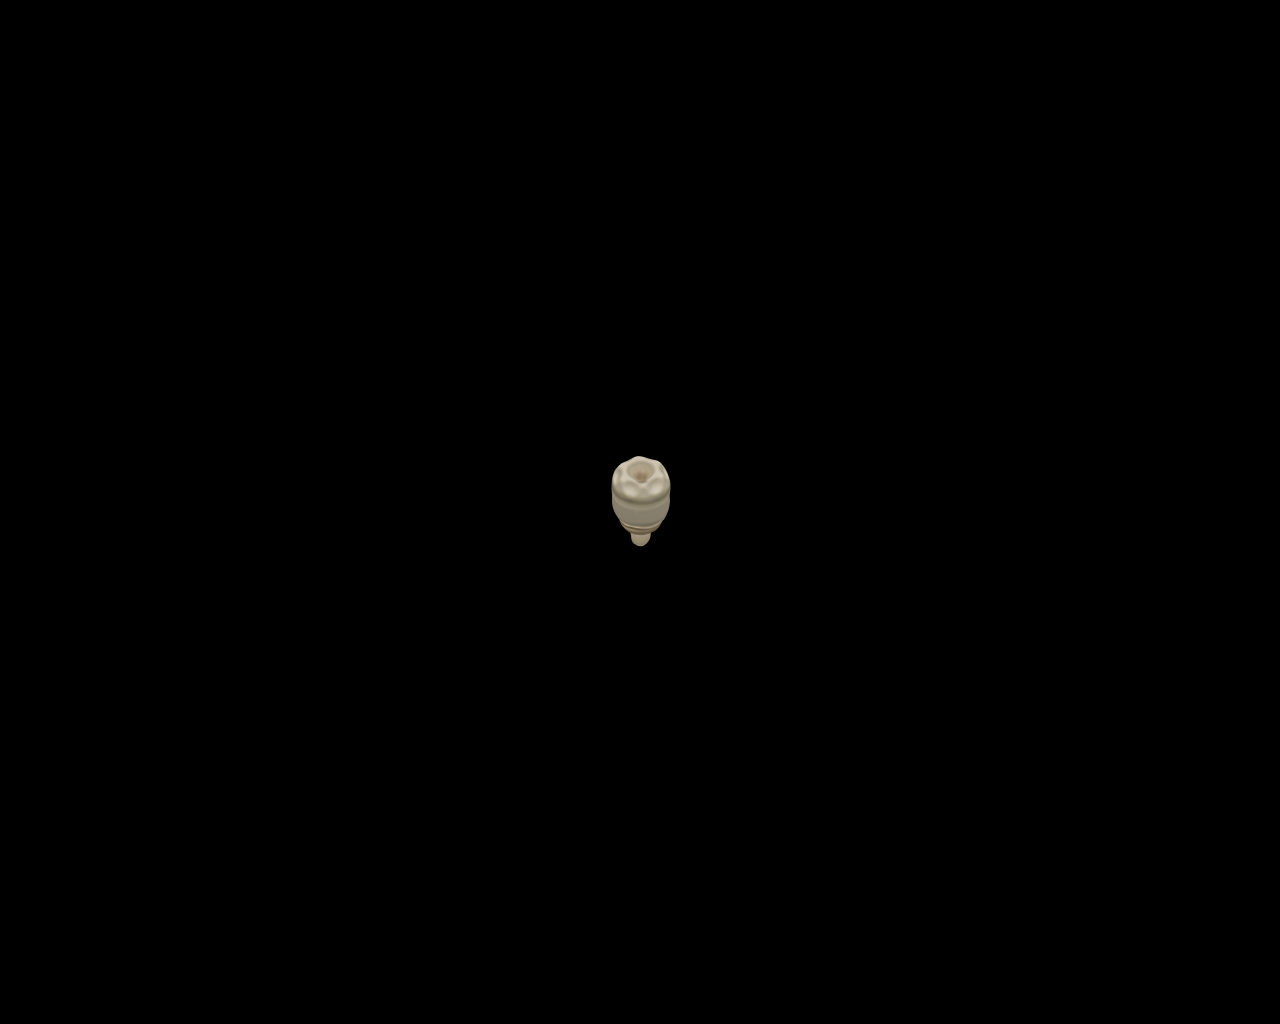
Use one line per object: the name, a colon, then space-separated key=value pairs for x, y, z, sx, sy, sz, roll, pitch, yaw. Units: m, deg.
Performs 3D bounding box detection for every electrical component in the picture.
electrical component: x=0.001 y=-0.003 z=0.650 sx=0.035 sy=0.061 sz=0.035 roll=0 pitch=42 yaw=0
